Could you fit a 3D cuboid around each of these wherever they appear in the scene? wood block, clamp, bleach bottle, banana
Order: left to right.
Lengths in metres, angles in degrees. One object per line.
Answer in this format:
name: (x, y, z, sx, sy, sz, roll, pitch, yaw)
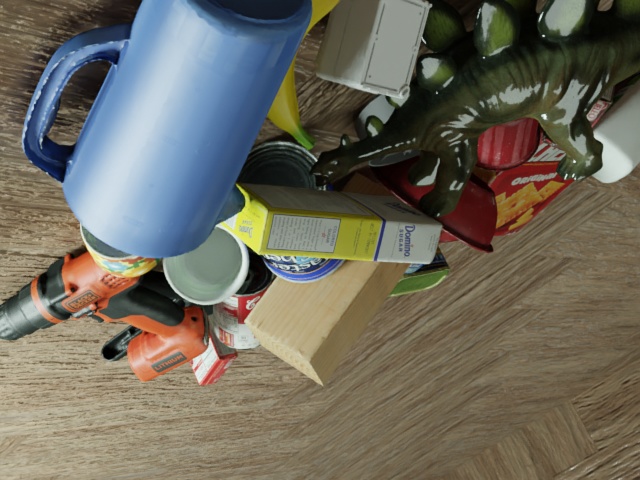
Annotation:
clamp: (-0.152, 0.057, 1.208, 0.209, 0.036, 0.165, -21, 151, -21)
banana: (-0.021, -0.149, 0.837, 0.069, 0.037, 0.198, 17, 147, 2)
wood block: (0.021, 0.043, 1.166, 0.206, 0.091, 0.090, -53, 158, -13)
bleach bottle: (0.375, -0.177, 1.146, 0.250, 0.068, 0.102, -48, 179, -9)

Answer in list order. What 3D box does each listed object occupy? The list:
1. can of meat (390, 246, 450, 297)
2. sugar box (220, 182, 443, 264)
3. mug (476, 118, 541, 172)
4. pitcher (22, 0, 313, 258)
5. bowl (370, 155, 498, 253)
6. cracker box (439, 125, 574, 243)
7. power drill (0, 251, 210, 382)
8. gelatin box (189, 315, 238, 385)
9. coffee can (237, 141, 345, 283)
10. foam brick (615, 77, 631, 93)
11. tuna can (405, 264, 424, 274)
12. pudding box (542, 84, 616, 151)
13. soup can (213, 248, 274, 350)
can of meat: (0.105, 0.020, 1.339, 0.101, 0.084, 0.058, -9, 153, -37)
sugar box: (0.010, -0.014, 0.943, 0.175, 0.093, 0.048, 7, 105, -29)
mug: (0.190, -0.139, 1.094, 0.117, 0.093, 0.081, -50, 159, -20)
pitcher: (-0.109, -0.108, 0.791, 0.149, 0.145, 0.243, -30, 162, -43)
bowl: (0.134, -0.054, 1.141, 0.055, 0.162, 0.161, -55, 150, 13)
cracker box: (0.235, -0.085, 1.266, 0.163, 0.072, 0.214, -6, 150, -40)
power drill: (-0.219, 0.083, 1.106, 0.185, 0.057, 0.187, -26, 141, 22)
gelatin box: (-0.137, 0.121, 1.296, 0.030, 0.089, 0.073, -10, 153, -34)
coffee can: (-0.029, -0.025, 1.072, 0.103, 0.103, 0.140, -27, 158, 2)
foam brick: (0.382, -0.161, 1.284, 0.051, 0.053, 0.078, -37, 154, 24)
tuna can: (0.097, -0.002, 1.280, 0.085, 0.086, 0.034, -4, 151, -42)
pudding box: (0.273, -0.158, 1.104, 0.039, 0.113, 0.090, 22, 145, -6)
soup can: (-0.085, 0.067, 1.186, 0.068, 0.068, 0.102, -18, 141, -19)
